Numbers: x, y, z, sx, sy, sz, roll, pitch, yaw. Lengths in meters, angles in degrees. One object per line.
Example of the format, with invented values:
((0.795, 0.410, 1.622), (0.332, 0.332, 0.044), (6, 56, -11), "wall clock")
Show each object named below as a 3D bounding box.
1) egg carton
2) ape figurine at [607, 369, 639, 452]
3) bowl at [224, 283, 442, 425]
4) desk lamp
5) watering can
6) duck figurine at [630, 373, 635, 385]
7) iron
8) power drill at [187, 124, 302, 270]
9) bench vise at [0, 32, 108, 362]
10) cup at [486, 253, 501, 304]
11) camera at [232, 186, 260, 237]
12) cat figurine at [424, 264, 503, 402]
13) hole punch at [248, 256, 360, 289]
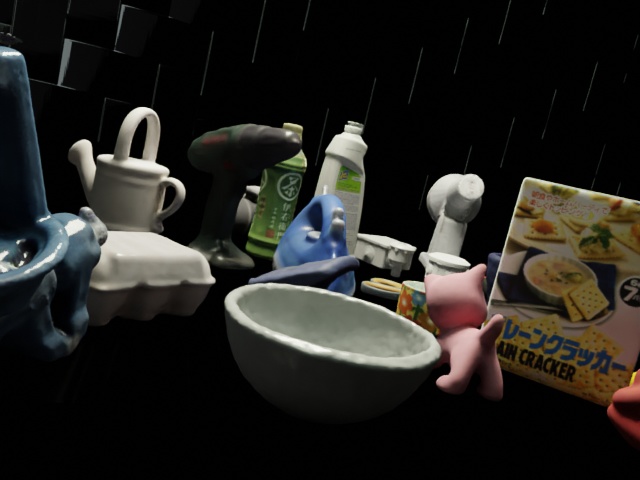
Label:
((-0.183, 0.034, 0.554), (0.107, 0.069, 0.151), (19, 11, 34), "egg carton")
((0.304, 0.143, 0.513), (0.077, 0.092, 0.076), (14, 9, 6), "ape figurine")
((0.002, 0.093, 0.440), (0.167, 0.075, 0.167), (13, 9, -2), "bowl")
((0.292, -0.039, 1.241), (0.118, 0.213, 0.203), (13, 9, 0), "desk lamp")
((-0.275, -0.094, 0.813), (0.173, 0.194, 0.101), (11, 9, -11), "watering can")
((0.397, 0.146, 0.647), (0.077, 0.086, 0.105), (17, 10, 24), "duck figurine")
((0.007, 0.003, 0.793), (0.119, 0.141, 0.258), (12, 9, -10), "iron")
((-0.123, -0.068, 0.830), (0.076, 0.208, 0.228), (4, 13, -45), "power drill")
((-0.212, -0.021, 0.365), (0.121, 0.220, 0.207), (12, 9, -8), "bench vise")
((0.304, 0.078, 0.910), (0.091, 0.095, 0.118), (14, 9, 8), "cup")
((-0.144, -0.055, 1.065), (0.137, 0.101, 0.142), (4, 12, -44), "camera")
((0.145, 0.082, 0.579), (0.067, 0.118, 0.127), (11, 9, -14), "cat figurine")
((-0.020, 0.051, 0.614), (0.100, 0.091, 0.109), (16, 9, 20), "hole punch")
